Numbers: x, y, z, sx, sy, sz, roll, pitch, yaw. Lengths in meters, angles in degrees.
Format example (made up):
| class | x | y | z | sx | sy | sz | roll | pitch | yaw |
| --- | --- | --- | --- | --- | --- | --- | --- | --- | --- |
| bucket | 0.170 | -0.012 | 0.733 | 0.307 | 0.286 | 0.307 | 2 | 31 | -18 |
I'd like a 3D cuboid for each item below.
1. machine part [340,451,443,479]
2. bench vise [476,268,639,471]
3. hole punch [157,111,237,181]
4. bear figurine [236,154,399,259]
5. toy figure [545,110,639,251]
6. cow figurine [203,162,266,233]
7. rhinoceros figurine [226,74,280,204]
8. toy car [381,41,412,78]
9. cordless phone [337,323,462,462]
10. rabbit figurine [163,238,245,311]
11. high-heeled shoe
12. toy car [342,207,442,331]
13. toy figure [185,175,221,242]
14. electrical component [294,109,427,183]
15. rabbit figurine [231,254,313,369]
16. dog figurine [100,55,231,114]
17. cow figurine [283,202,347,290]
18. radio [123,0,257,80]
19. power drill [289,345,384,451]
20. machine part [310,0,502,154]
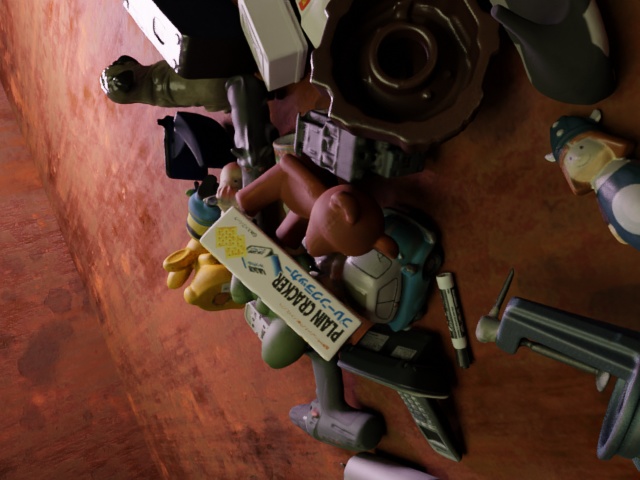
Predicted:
| class | x | y | z | sx | sy | sz | roll | pitch | yaw |
| --- | --- | --- | --- | --- | --- | --- | --- | --- | --- |
| machine part | 0.115 | 0.378 | 0.814 | 0.243 | 0.079 | 0.079 | -10 | 98 | 55 |
| bench vise | 0.247 | 0.097 | 0.429 | 0.241 | 0.129 | 0.223 | 20 | 144 | 27 |
| hole punch | -0.207 | -0.166 | 0.941 | 0.092 | 0.142 | 0.115 | -5 | 92 | 30 |
| bear figurine | -0.003 | -0.024 | 0.633 | 0.120 | 0.132 | 0.196 | 41 | -170 | -37 |
| toy figure | 0.244 | -0.048 | 0.435 | 0.064 | 0.057 | 0.155 | -42 | 66 | 9 |
| cow figurine | -0.133 | -0.035 | 0.892 | 0.086 | 0.127 | 0.194 | 2 | 115 | 9 |
| rhinoceros figurine | -0.093 | -0.146 | 0.795 | 0.112 | 0.073 | 0.190 | -112 | 16 | -79 |
| toy car | 0.050 | -0.238 | 0.588 | 0.056 | 0.073 | 0.201 | 6 | 111 | 49 |
| cordless phone | 0.119 | 0.214 | 0.732 | 0.147 | 0.089 | 0.184 | 3 | 127 | 53 |
| rabbit figurine | -0.229 | 0.058 | 1.085 | 0.121 | 0.162 | 0.173 | 95 | 158 | -51 |
| high-heeled shoe | 0.178 | -0.228 | 0.450 | 0.086 | 0.145 | 0.249 | -33 | 51 | 50 |
| toy car | 0.076 | 0.046 | 0.674 | 0.109 | 0.103 | 0.161 | 37 | 132 | 40 |
| toy figure | -0.210 | -0.055 | 1.007 | 0.180 | 0.089 | 0.082 | 120 | 130 | -69 |
| electrical component | 0.053 | -0.110 | 0.610 | 0.134 | 0.115 | 0.058 | 34 | 129 | 44 |
| rabbit figurine | -0.046 | 0.117 | 0.849 | 0.159 | 0.121 | 0.170 | -20 | 55 | 17 |
| dog figurine | -0.243 | -0.253 | 0.883 | 0.173 | 0.190 | 0.121 | 13 | 117 | 49 |
| cow figurine | -0.003 | -0.001 | 0.788 | 0.098 | 0.068 | 0.167 | -32 | 77 | 61 |
| radio | -0.203 | -0.342 | 0.833 | 0.230 | 0.131 | 0.073 | 50 | 139 | 26 |
| power drill | -0.002 | 0.251 | 0.908 | 0.232 | 0.086 | 0.207 | 4 | 106 | 52 |
| machine part | 0.080 | -0.171 | 0.510 | 0.056 | 0.179 | 0.179 | 4 | -118 | -80 |
